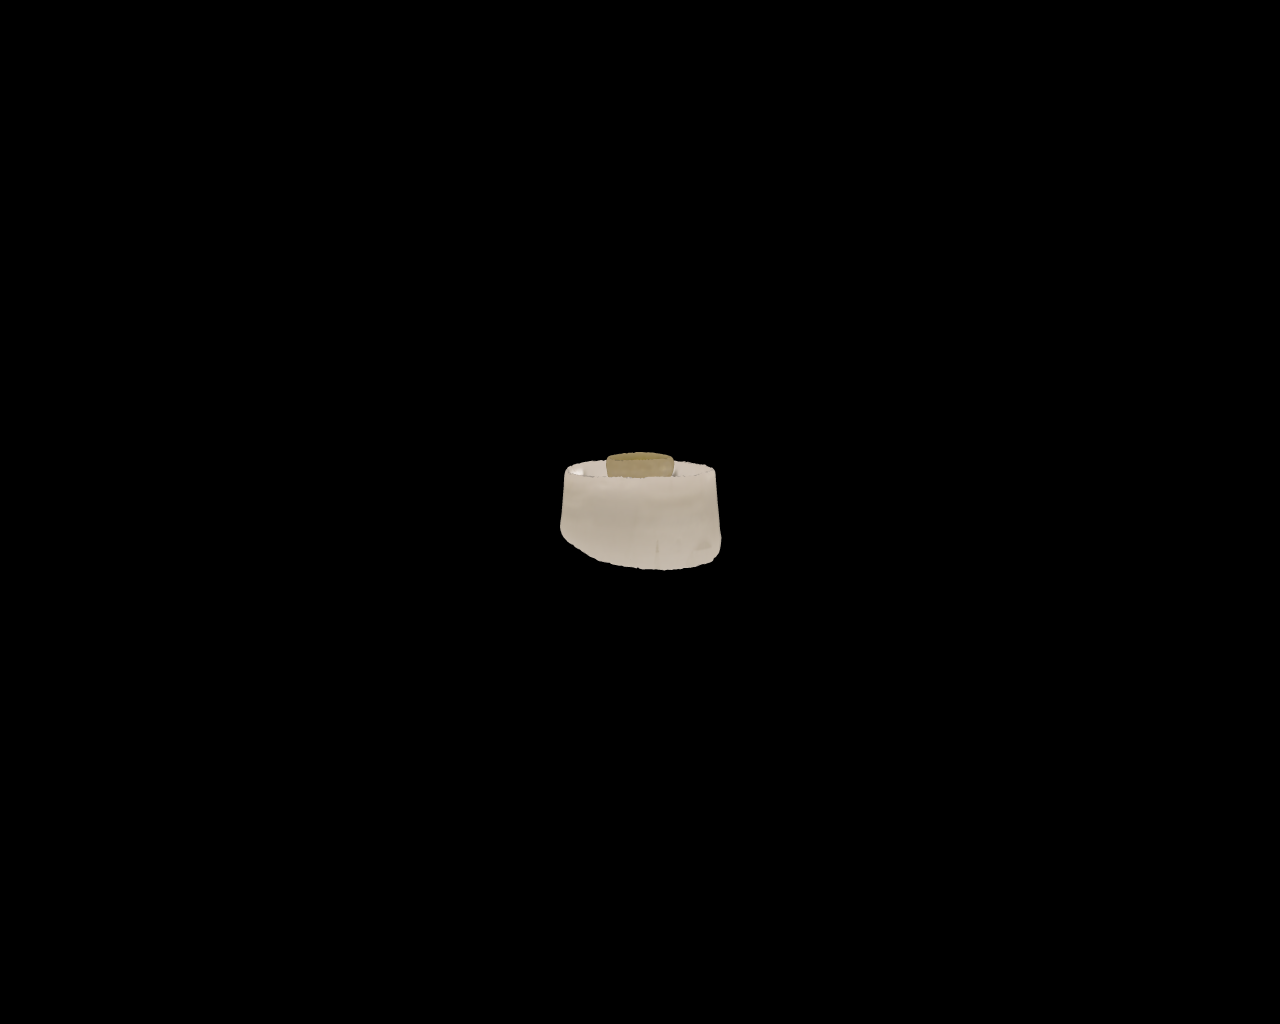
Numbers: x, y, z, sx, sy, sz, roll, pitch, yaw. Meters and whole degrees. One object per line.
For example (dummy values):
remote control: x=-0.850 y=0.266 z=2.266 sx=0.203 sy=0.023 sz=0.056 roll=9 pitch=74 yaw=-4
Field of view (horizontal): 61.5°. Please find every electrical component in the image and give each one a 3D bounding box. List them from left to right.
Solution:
electrical component: x=0.001 y=-0.003 z=0.650 sx=0.099 sy=0.064 sz=0.099 roll=0 pitch=9 yaw=0
